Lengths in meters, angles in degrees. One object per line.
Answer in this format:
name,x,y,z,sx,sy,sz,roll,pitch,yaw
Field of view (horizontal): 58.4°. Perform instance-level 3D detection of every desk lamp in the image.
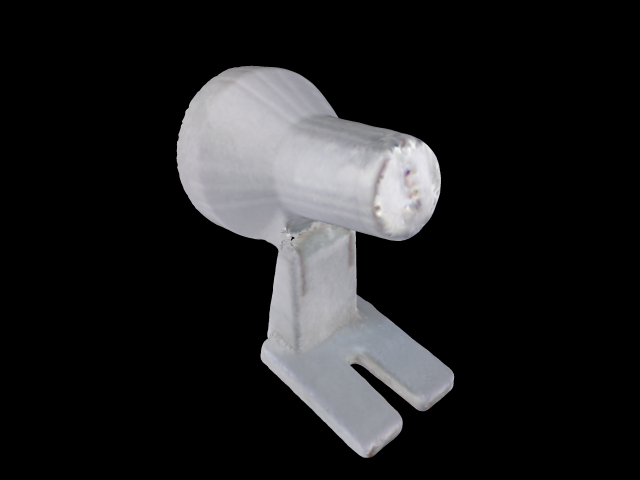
desk lamp,0.004,0.001,0.400,0.118,0.214,0.202,-30,49,-31
